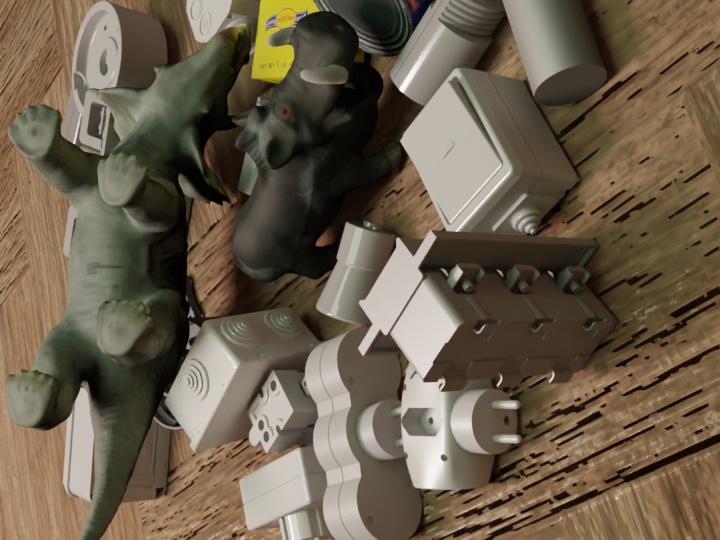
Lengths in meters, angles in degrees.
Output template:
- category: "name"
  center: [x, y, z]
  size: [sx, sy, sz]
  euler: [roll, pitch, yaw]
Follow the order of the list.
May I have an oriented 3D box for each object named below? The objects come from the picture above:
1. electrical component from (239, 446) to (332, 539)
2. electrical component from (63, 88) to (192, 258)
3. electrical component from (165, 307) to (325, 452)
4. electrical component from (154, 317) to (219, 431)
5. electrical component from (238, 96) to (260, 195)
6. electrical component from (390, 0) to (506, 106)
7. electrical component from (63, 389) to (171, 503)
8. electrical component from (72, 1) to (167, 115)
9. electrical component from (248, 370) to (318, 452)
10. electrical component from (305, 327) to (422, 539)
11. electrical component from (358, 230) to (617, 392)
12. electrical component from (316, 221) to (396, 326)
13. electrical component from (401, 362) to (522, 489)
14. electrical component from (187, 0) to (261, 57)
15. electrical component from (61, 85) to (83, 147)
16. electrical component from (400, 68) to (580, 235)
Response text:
- category: "electrical component"
  center: [-0.038, 0.169, 0.745]
  size: [0.083, 0.047, 0.075]
  euler: [-35, 61, 46]
- category: "electrical component"
  center: [-0.199, -0.076, 0.940]
  size: [0.062, 0.089, 0.150]
  euler: [23, 105, 51]
- category: "electrical component"
  center: [-0.083, 0.076, 0.771]
  size: [0.048, 0.100, 0.099]
  euler: [47, 124, 28]
- category: "electrical component"
  center: [-0.131, 0.086, 0.880]
  size: [0.099, 0.064, 0.099]
  euler: [-8, 78, 38]
- category: "electrical component"
  center: [-0.061, -0.095, 0.800]
  size: [0.043, 0.043, 0.081]
  euler: [30, 111, 49]
- category: "electrical component"
  center: [0.057, -0.142, 0.651]
  size: [0.081, 0.043, 0.043]
  euler: [-55, 47, 34]
- category: "electrical component"
  center: [-0.215, 0.145, 0.954]
  size: [0.057, 0.078, 0.113]
  euler: [6, 92, 50]
- category: "electrical component"
  center: [-0.217, -0.189, 0.997]
  size: [0.108, 0.060, 0.108]
  euler: [-6, 82, 52]
- category: "electrical component"
  center: [-0.039, 0.097, 0.746]
  size: [0.066, 0.055, 0.048]
  euler: [-58, 46, 32]
- category: "electrical component"
  center: [0.011, 0.103, 0.682]
  size: [0.074, 0.052, 0.138]
  euler: [-27, 66, 48]
- category: "electrical component"
  center: [0.070, 0.022, 0.556]
  size: [0.063, 0.121, 0.078]
  euler: [55, 128, 36]
- category: "electrical component"
  center: [0.000, 0.000, 0.716]
  size: [0.044, 0.044, 0.065]
  euler: [25, 102, 51]
- category: "electrical component"
  center: [0.064, 0.087, 0.623]
  size: [0.079, 0.043, 0.077]
  euler: [-9, 80, 51]
- category: "electrical component"
  center: [-0.098, -0.212, 0.851]
  size: [0.080, 0.051, 0.080]
  euler: [-6, 82, 52]
- category: "electrical component"
  center: [-0.254, -0.136, 1.051]
  size: [0.077, 0.047, 0.065]
  euler: [39, 117, 46]
- category: "electrical component"
  center: [0.072, -0.059, 0.609]
  size: [0.061, 0.061, 0.096]
  euler: [-50, 50, 38]
